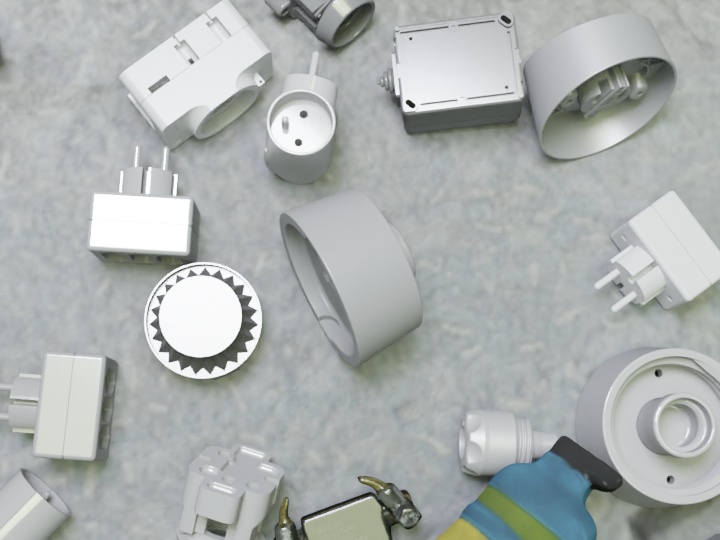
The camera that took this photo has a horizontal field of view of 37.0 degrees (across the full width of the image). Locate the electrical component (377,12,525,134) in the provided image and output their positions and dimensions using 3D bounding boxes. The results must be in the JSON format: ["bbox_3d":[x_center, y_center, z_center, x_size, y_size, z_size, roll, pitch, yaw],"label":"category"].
[{"bbox_3d":[0.060,-0.131,0.732,0.096,0.061,0.061,-6,81,4],"label":"electrical component"}]

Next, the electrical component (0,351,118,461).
[{"bbox_3d":[-0.200,0.086,0.685,0.077,0.047,0.065,4,81,-2],"label":"electrical component"}]

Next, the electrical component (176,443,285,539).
[{"bbox_3d":[-0.082,0.149,0.670,0.058,0.078,0.057,16,103,7],"label":"electrical component"}]

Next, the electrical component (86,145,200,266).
[{"bbox_3d":[-0.140,-0.045,0.709,0.066,0.047,0.076,3,81,-2],"label":"electrical component"}]

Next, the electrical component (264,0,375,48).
[{"bbox_3d":[-0.023,-0.187,0.742,0.066,0.048,0.055,-42,78,-9],"label":"electrical component"}]

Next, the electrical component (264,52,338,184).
[{"bbox_3d":[-0.036,-0.104,0.710,0.043,0.077,0.079,10,80,-2],"label":"electrical component"}]

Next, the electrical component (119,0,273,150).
[{"bbox_3d":[-0.106,-0.127,0.723,0.089,0.050,0.055,-38,84,-8],"label":"electrical component"}]

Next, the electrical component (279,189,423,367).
[{"bbox_3d":[0.000,0.000,0.683,0.060,0.108,0.108,-26,83,-13],"label":"electrical component"}]

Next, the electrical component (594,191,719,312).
[{"bbox_3d":[0.193,-0.002,0.722,0.077,0.047,0.065,-35,84,-8],"label":"electrical component"}]

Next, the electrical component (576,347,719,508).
[{"bbox_3d":[0.201,0.101,0.699,0.108,0.060,0.108,1,81,-4],"label":"electrical component"}]

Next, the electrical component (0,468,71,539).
[{"bbox_3d":[-0.226,0.168,0.671,0.043,0.043,0.081,43,81,4],"label":"electrical component"}]

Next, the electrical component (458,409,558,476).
[{"bbox_3d":[0.097,0.113,0.700,0.062,0.043,0.043,3,81,-4],"label":"electrical component"}]

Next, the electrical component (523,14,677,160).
[{"bbox_3d":[0.159,-0.124,0.718,0.099,0.099,0.064,-15,76,-6],"label":"electrical component"}]
